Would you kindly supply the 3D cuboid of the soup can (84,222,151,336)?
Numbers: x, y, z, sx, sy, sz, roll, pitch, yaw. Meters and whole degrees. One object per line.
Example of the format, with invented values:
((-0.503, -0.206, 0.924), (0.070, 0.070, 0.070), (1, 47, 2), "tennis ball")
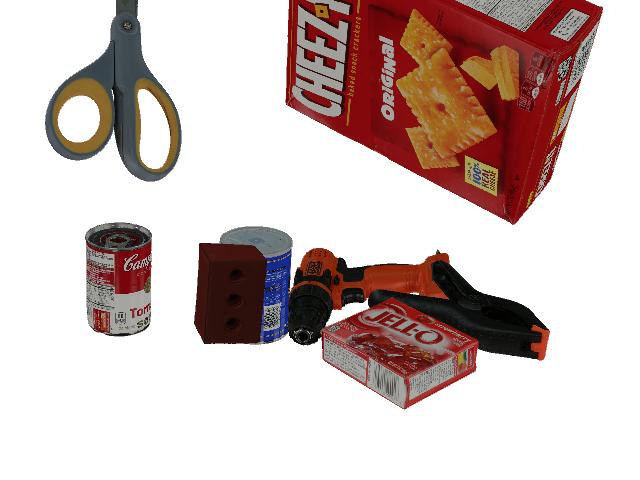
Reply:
((-0.211, 0.041, 1.117), (0.068, 0.102, 0.068), (3, 23, -2), "soup can")

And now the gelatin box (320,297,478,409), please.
((0.055, 0.077, 0.761), (0.073, 0.030, 0.089), (-20, 32, -36), "gelatin box")

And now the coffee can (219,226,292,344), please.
((-0.093, 0.063, 1.523), (0.103, 0.140, 0.103), (2, 22, -1), "coffee can")

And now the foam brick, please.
((-0.080, 0.046, 0.942), (0.053, 0.078, 0.051), (1, 15, -17), "foam brick")

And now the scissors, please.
((-0.146, -0.131, 0.704), (0.096, 0.202, 0.016), (-10, -14, -28), "scissors")

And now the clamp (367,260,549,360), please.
((0.145, 0.064, 1.019), (0.172, 0.039, 0.120), (21, 35, 27), "clamp")

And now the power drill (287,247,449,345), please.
((0.057, 0.063, 1.233), (0.188, 0.057, 0.184), (1, 28, 6), "power drill")

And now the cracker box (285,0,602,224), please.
((0.077, -0.129, 0.776), (0.214, 0.164, 0.072), (29, 54, 20), "cracker box")
